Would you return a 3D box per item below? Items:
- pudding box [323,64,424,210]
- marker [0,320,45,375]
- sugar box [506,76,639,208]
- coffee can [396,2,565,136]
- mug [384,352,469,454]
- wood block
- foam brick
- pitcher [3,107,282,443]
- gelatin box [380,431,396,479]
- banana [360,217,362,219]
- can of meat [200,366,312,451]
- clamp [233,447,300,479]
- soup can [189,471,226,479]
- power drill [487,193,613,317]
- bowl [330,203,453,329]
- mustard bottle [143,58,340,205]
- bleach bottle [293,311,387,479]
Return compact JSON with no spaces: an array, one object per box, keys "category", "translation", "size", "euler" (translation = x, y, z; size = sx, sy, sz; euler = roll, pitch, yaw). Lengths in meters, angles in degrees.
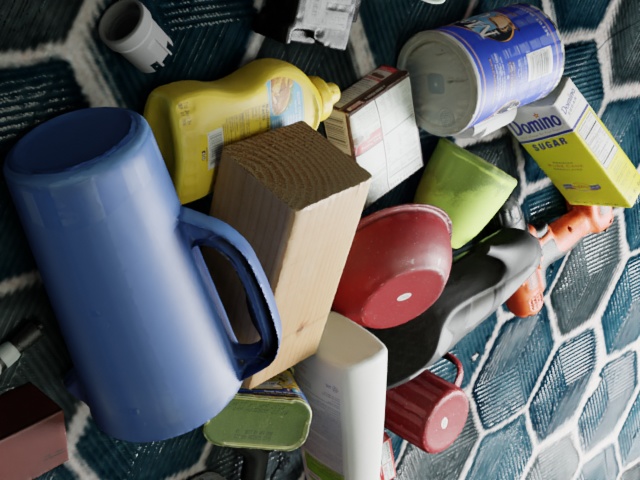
[{"category":"pudding box","translation":[0.052,-0.099,1.029],"size":[0.089,0.039,0.113],"euler":[-37,135,-29]},{"category":"marker","translation":[-0.259,0.104,0.816],"size":[0.121,0.020,0.020],"euler":[-44,136,-22]},{"category":"sugar box","translation":[0.276,-0.106,1.184],"size":[0.176,0.094,0.048],"euler":[41,70,-31]},{"category":"coffee can","translation":[0.159,-0.170,1.054],"size":[0.140,0.103,0.103],"euler":[-25,126,-37]},{"category":"mug","translation":[0.120,0.180,1.212],"size":[0.117,0.082,0.093],"euler":[-55,139,-10]},{"category":"wood block","translation":[-0.039,0.015,0.904],"size":[0.090,0.090,0.206],"euler":[-25,144,-39]},{"category":"foam brick","translation":[-0.244,0.158,0.836],"size":[0.078,0.051,0.053],"euler":[-24,127,-38]},{"category":"pitcher","translation":[-0.138,0.024,0.813],"size":[0.149,0.145,0.243],"euler":[-34,129,-27]},{"category":"gelatin box","translation":[0.040,0.254,1.190],"size":[0.089,0.030,0.073],"euler":[-28,134,-17]},{"category":"banana","translation":[0.003,-0.013,1.026],"size":[0.070,0.037,0.197],"euler":[-47,141,16]},{"category":"can of meat","translation":[-0.064,0.146,0.966],"size":[0.102,0.084,0.057],"euler":[7,107,-18]},{"category":"clamp","translation":[-0.046,0.192,1.075],"size":[0.120,0.039,0.171],"euler":[-34,131,-35]},{"category":"soup can","translation":[-0.087,0.275,1.024],"size":[0.068,0.102,0.068],"euler":[-24,126,-38]},{"category":"power drill","translation":[0.274,-0.023,1.294],"size":[0.187,0.057,0.184],"euler":[-39,132,-24]},{"category":"bowl","translation":[0.070,0.038,1.052],"size":[0.162,0.055,0.162],"euler":[-19,145,-14]},{"category":"mustard bottle","translation":[-0.056,-0.101,0.894],"size":[0.191,0.058,0.096],"euler":[-24,128,-37]},{"category":"bleach bottle","translation":[0.016,0.202,1.060],"size":[0.067,0.103,0.251],"euler":[-21,125,-34]}]
